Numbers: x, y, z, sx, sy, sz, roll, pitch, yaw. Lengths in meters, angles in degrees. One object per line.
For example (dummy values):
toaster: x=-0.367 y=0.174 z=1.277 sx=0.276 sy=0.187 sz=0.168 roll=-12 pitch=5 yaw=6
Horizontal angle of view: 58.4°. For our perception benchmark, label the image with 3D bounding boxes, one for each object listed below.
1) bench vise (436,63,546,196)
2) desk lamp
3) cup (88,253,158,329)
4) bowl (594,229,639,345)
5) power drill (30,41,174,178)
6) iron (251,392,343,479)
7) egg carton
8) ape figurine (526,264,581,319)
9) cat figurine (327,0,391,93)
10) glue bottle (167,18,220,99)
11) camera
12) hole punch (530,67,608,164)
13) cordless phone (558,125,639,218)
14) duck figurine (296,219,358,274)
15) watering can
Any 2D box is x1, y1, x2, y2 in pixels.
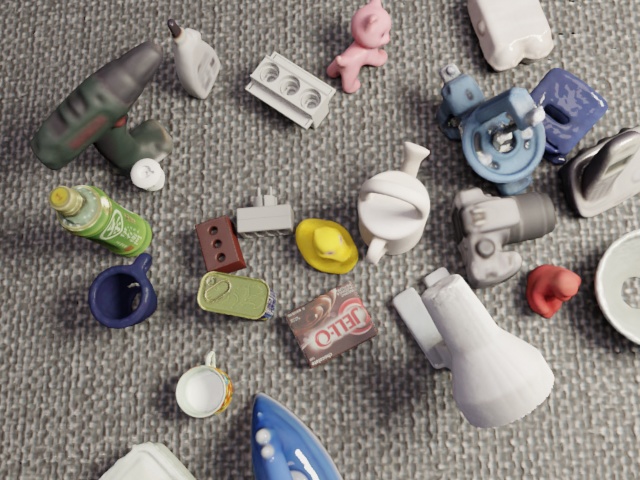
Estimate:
bench vise: x=0.231 y=-0.168 z=0.804 sx=0.207 sy=0.220 sz=0.121 roll=39 pitch=83 yaw=11
desk lamp: x=0.186 y=0.129 z=0.746 sx=0.118 sy=0.213 sz=0.203 roll=-33 pitch=77 yaw=-3
cup: x=-0.276 y=0.077 z=0.855 sx=0.091 sy=0.095 sz=0.118 roll=27 pitch=81 yaw=10
bowl: x=0.462 y=0.072 z=0.808 sx=0.167 sy=0.075 sz=0.167 roll=-1 pitch=78 yaw=4
power drill: x=-0.300 y=-0.176 z=0.854 sx=0.230 sy=0.208 sz=0.075 roll=-38 pitch=77 yaw=-4
iron: x=-0.040 y=0.325 z=0.759 sx=0.118 sy=0.141 sz=0.258 roll=-28 pitch=77 yaw=-2
egg carton: x=0.300 y=-0.345 z=0.914 sx=0.107 sy=0.069 sz=0.150 roll=-17 pitch=77 yaw=1
ape figurine: x=0.335 y=0.067 z=0.810 sx=0.078 sy=0.092 sz=0.076 roll=-18 pitch=77 yaw=1
cat figurine: x=0.066 y=-0.313 z=0.901 sx=0.067 sy=0.118 sz=0.128 roll=41 pitch=84 yaw=12
glue bottle: x=-0.202 y=-0.290 z=0.889 sx=0.037 sy=0.173 sz=0.078 roll=21 pitch=80 yaw=9
camera: x=0.270 y=-0.014 z=0.828 sx=0.136 sy=0.101 sz=0.143 roll=-11 pitch=77 yaw=2
hole punch: x=0.357 y=-0.185 z=0.863 sx=0.108 sy=0.091 sz=0.101 roll=41 pitch=84 yaw=12
cordless phone: x=0.424 y=-0.113 z=0.794 sx=0.147 sy=0.185 sz=0.094 roll=-31 pitch=77 yaw=-2
duck figurine: x=0.008 y=0.003 z=0.853 sx=0.104 sy=0.086 sz=0.077 roll=36 pitch=83 yaw=11
watering can: x=0.103 y=-0.053 z=0.802 sx=0.101 sy=0.194 sz=0.173 roll=0 pitch=78 yaw=5
